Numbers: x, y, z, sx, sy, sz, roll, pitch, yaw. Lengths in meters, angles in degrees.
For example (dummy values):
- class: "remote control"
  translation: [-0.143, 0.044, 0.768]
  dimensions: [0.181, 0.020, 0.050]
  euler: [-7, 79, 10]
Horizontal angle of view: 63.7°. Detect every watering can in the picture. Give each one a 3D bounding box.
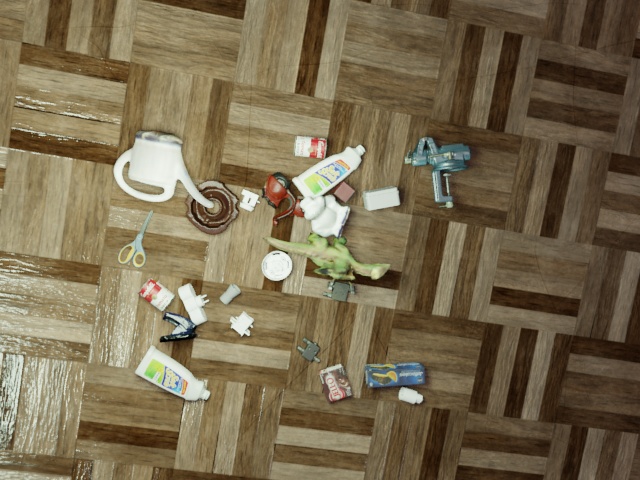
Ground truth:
- class: "watering can"
  translation: [-0.482, -0.225, 1.626]
  dimensions: [0.348, 0.104, 0.223]
  euler: [12, 94, 7]

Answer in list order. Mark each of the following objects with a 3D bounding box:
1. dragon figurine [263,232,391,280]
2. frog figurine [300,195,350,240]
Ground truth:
- class: "dragon figurine"
  translation: [0.019, 0.061, 1.642]
  dimensions: [0.410, 0.245, 0.121]
  euler: [8, 101, -8]
- class: "frog figurine"
  translation: [0.005, -0.085, 1.685]
  dimensions: [0.159, 0.125, 0.135]
  euler: [21, 111, -7]
